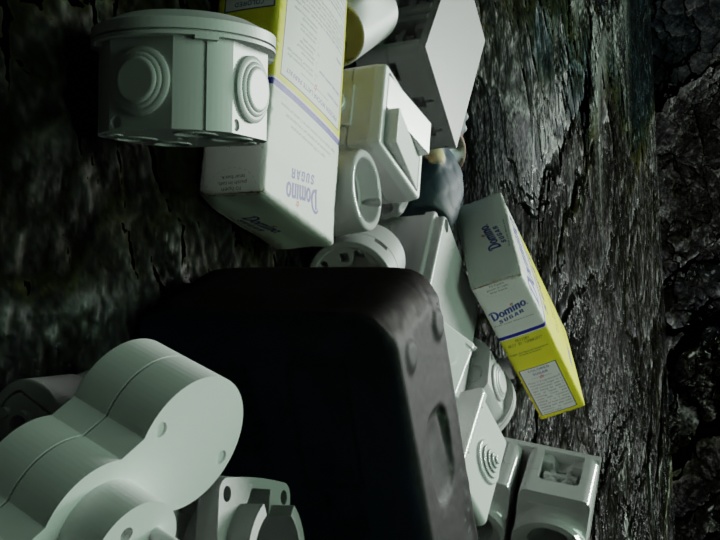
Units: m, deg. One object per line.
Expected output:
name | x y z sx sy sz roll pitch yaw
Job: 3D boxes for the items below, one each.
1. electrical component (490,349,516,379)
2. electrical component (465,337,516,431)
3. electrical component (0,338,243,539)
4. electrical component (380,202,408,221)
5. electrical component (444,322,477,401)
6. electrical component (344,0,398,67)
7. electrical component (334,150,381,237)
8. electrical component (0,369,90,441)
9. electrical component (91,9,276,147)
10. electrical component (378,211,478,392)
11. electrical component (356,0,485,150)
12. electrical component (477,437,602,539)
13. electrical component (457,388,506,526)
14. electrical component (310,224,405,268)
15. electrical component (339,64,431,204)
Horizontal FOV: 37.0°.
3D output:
electrical component | 0.101 0.085 0.914 0.043 0.062 0.043 -4 90 -69
electrical component | 0.075 0.093 0.826 0.051 0.080 0.080 60 33 -39
electrical component | -0.086 0.085 0.355 0.138 0.074 0.052 -42 141 -34
electrical component | 0.021 -0.067 0.779 0.061 0.035 0.035 -78 153 -42
electrical component | 0.018 0.074 0.686 0.061 0.096 0.061 37 34 -4
electrical component | -0.010 -0.181 0.710 0.077 0.044 0.079 -52 134 -60
electrical component | -0.017 -0.047 0.661 0.055 0.047 0.055 -5 90 -69
electrical component | -0.109 0.057 0.416 0.065 0.044 0.044 2 84 -64
electrical component | -0.077 -0.082 0.472 0.080 0.080 0.051 0 92 -69
electrical component | 0.041 0.033 0.780 0.108 0.056 0.108 65 29 -42
electrical component | 0.046 -0.169 0.825 0.150 0.062 0.089 -72 149 -44
electrical component | 0.111 0.219 0.798 0.060 0.105 0.186 -56 151 -56
electrical component | 0.045 0.131 0.716 0.048 0.100 0.099 61 29 -21
electrical component | 0.000 0.000 0.688 0.047 0.055 0.055 -53 135 -64
electrical component | 0.005 -0.090 0.707 0.096 0.061 0.061 48 42 -57
